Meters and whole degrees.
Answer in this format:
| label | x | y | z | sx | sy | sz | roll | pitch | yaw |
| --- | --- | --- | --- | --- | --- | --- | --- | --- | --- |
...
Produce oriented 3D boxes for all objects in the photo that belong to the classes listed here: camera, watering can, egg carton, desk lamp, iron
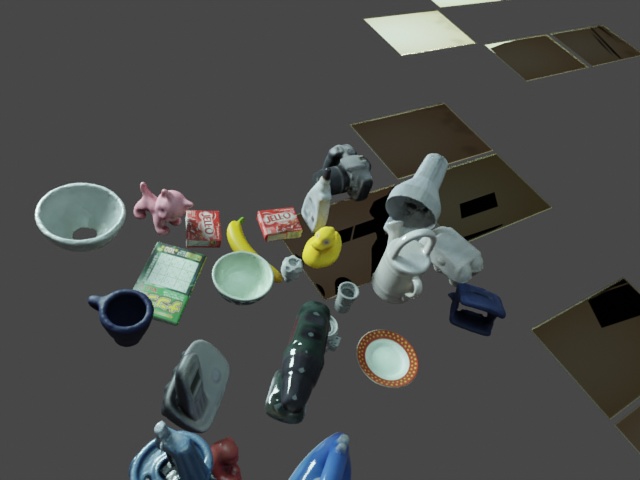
| label | x | y | z | sx | sy | sz | roll | pitch | yaw |
| --- | --- | --- | --- | --- | --- | --- | --- | --- | --- |
| camera | 0.047 | -0.169 | 1.420 | 0.137 | 0.101 | 0.143 | -16 | 56 | -28 |
| watering can | 0.179 | 0.037 | 1.218 | 0.101 | 0.194 | 0.172 | -24 | 60 | -32 |
| egg carton | 0.304 | 0.037 | 1.340 | 0.107 | 0.069 | 0.150 | -31 | 65 | -35 |
| desk lamp | 0.222 | -0.086 | 1.324 | 0.118 | 0.213 | 0.203 | 27 | 48 | 7 |
| iron | 0.005 | 0.390 | 0.894 | 0.118 | 0.141 | 0.258 | 23 | 47 | 3 |

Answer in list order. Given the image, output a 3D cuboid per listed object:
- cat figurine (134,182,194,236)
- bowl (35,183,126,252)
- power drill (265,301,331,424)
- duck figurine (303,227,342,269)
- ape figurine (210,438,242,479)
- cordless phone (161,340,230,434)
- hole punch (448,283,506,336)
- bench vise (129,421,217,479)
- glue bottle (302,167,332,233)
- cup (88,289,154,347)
| label | x | y | z | sx | sy | sz | roll | pitch | yaw |
| --- | --- | --- | --- | --- | --- | --- | --- | --- | --- |
| cat figurine | -0.332 | -0.077 | 1.212 | 0.127 | 0.118 | 0.067 | 32 | 49 | 12 |
| bowl | -0.480 | -0.033 | 1.158 | 0.167 | 0.075 | 0.167 | 9 | 48 | -10 |
| power drill | -0.037 | 0.227 | 0.977 | 0.075 | 0.208 | 0.229 | 16 | 47 | -2 |
| duck figurine | 0.012 | 0.005 | 1.268 | 0.077 | 0.086 | 0.105 | 39 | 50 | 17 |
| ape figurine | -0.153 | 0.350 | 0.914 | 0.076 | 0.092 | 0.078 | 17 | 47 | -2 |
| cordless phone | -0.201 | 0.220 | 0.949 | 0.094 | 0.185 | 0.147 | 16 | 47 | -2 |
| hole punch | 0.342 | 0.138 | 1.249 | 0.108 | 0.091 | 0.101 | 19 | 47 | 0 |
| bench vise | -0.178 | 0.336 | 0.832 | 0.207 | 0.220 | 0.121 | 15 | 47 | -4 |
| glue bottle | 0.001 | -0.097 | 1.294 | 0.037 | 0.173 | 0.078 | -11 | 54 | -25 |
| cup | -0.358 | 0.145 | 1.027 | 0.117 | 0.095 | 0.092 | 19 | 47 | 0 |
